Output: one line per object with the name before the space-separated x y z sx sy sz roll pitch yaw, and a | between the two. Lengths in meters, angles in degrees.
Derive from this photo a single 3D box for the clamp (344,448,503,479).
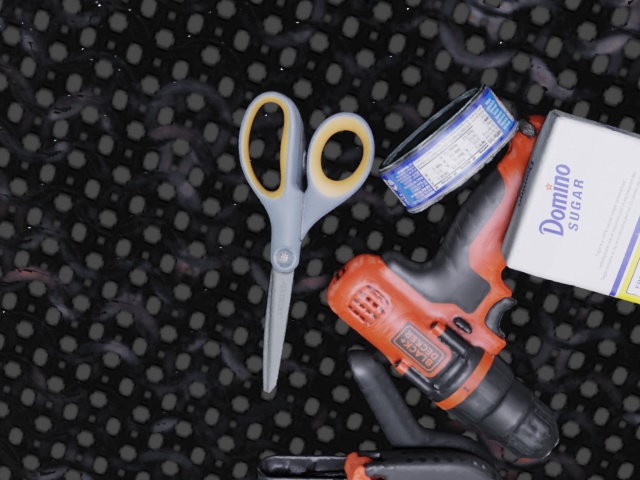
clamp | 0.109 0.187 0.673 0.210 0.036 0.164 41 90 -15

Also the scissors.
scissors | -0.005 0.001 0.699 0.096 0.016 0.202 -7 103 4

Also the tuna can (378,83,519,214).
tuna can | 0.077 -0.056 0.647 0.086 0.086 0.033 -39 97 10

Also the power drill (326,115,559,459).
power drill | 0.126 0.030 0.679 0.184 0.057 0.188 39 101 -8

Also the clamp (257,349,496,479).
clamp | 0.047 0.153 0.698 0.171 0.039 0.120 39 119 -17

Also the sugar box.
sugar box | 0.202 -0.007 0.615 0.176 0.048 0.093 17 105 1
